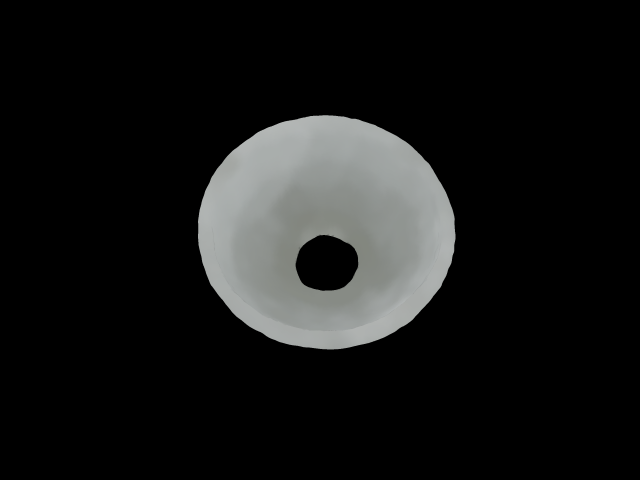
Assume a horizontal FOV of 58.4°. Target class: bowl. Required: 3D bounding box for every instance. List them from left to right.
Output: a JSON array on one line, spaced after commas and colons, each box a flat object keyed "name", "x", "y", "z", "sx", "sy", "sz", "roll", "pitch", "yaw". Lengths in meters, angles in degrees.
[{"name": "bowl", "x": 0.004, "y": 0.001, "z": 0.400, "sx": 0.167, "sy": 0.075, "sz": 0.167, "roll": 0, "pitch": 66, "yaw": 0}]
